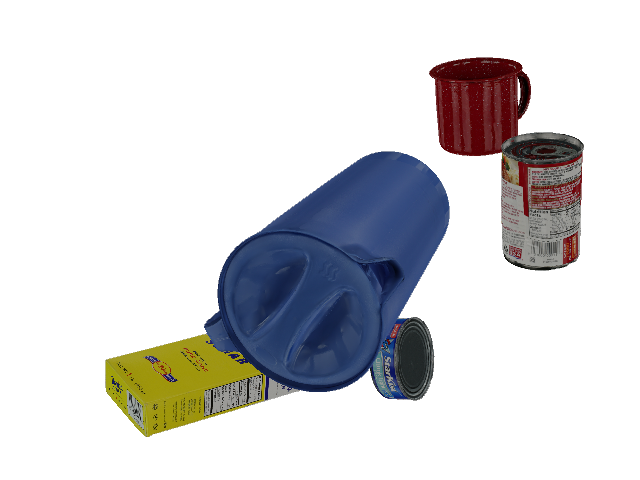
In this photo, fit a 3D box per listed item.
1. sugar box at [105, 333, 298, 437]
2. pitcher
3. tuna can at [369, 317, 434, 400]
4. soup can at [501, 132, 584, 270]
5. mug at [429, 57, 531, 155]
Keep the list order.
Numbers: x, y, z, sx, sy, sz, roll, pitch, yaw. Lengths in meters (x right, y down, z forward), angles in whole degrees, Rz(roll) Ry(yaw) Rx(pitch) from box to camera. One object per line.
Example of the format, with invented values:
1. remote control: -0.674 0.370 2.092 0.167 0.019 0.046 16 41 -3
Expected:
1. sugar box: -0.115 0.134 1.067 0.175 0.048 0.093 -15 32 -31
2. pitcher: 0.016 0.014 0.887 0.149 0.145 0.242 22 29 14
3. tuna can: 0.084 0.122 1.108 0.034 0.086 0.086 -3 -2 32
4. soup can: 0.190 -0.033 0.914 0.068 0.102 0.068 -4 24 2
5. mug: 0.170 -0.140 1.097 0.117 0.081 0.093 -20 27 -30
